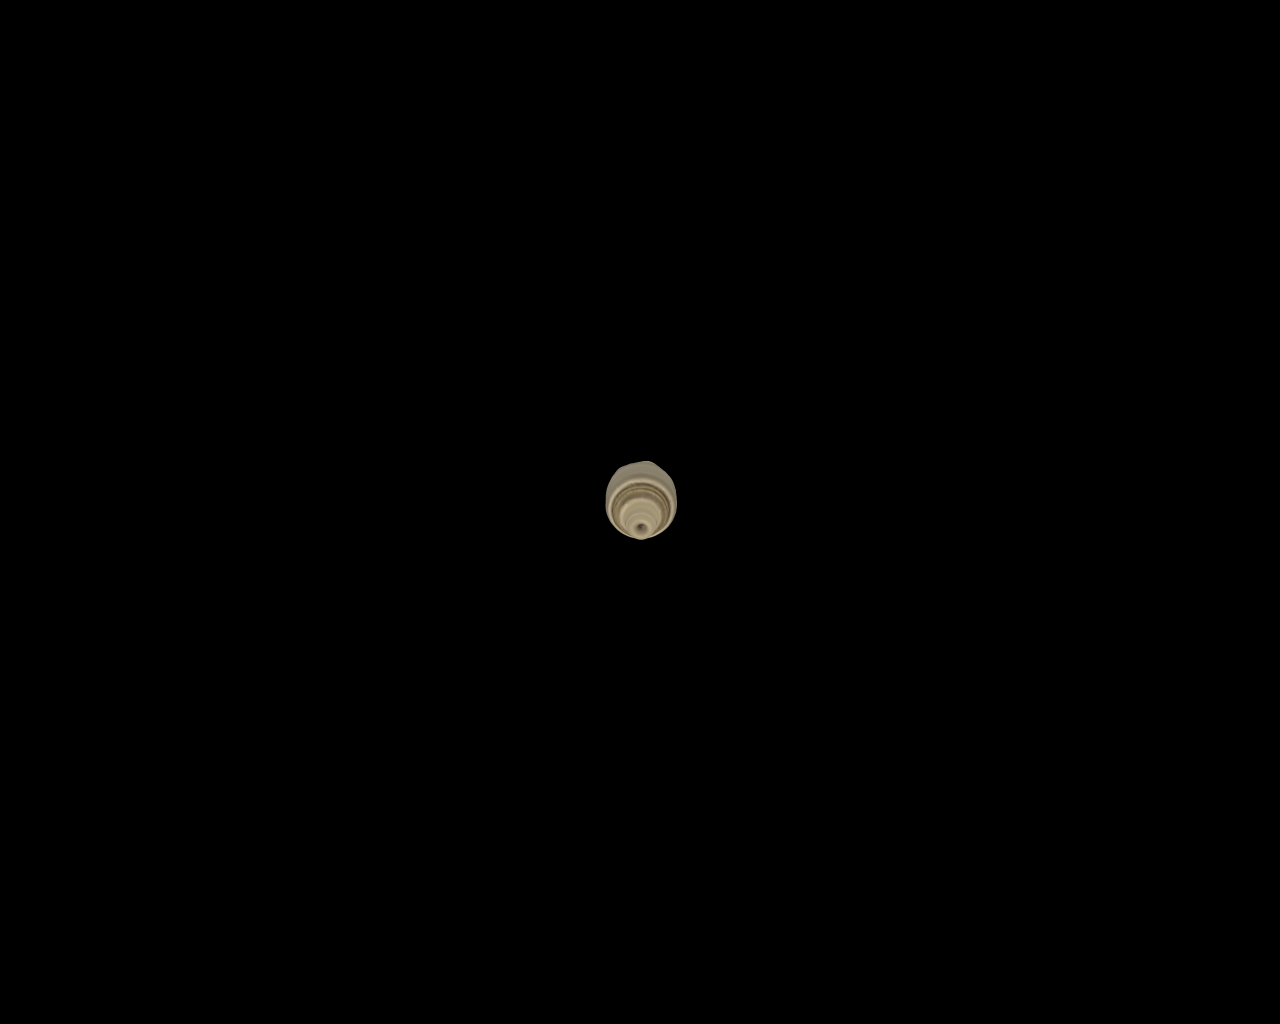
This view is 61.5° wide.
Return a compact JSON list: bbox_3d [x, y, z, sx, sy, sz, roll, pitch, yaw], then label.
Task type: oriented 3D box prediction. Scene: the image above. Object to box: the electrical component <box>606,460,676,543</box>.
[{"bbox_3d":[0.001,-0.003,0.650,0.043,0.043,0.062,0,25,0],"label":"electrical component"}]
